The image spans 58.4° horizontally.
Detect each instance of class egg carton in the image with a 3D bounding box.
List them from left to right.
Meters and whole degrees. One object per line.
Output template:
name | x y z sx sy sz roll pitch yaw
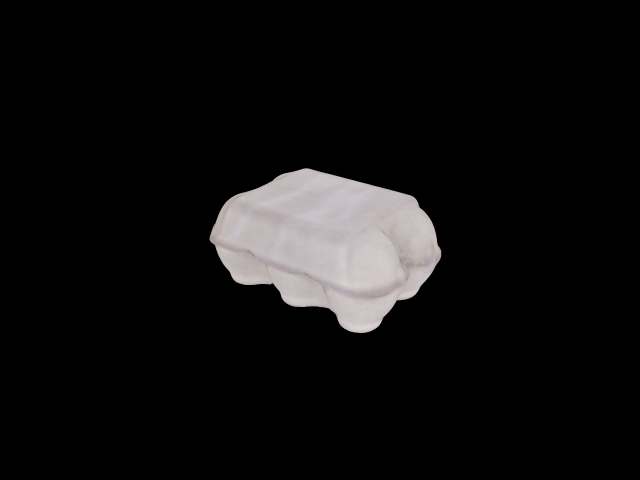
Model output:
egg carton | 0.004 0.001 0.400 0.149 0.069 0.107 18 32 32
